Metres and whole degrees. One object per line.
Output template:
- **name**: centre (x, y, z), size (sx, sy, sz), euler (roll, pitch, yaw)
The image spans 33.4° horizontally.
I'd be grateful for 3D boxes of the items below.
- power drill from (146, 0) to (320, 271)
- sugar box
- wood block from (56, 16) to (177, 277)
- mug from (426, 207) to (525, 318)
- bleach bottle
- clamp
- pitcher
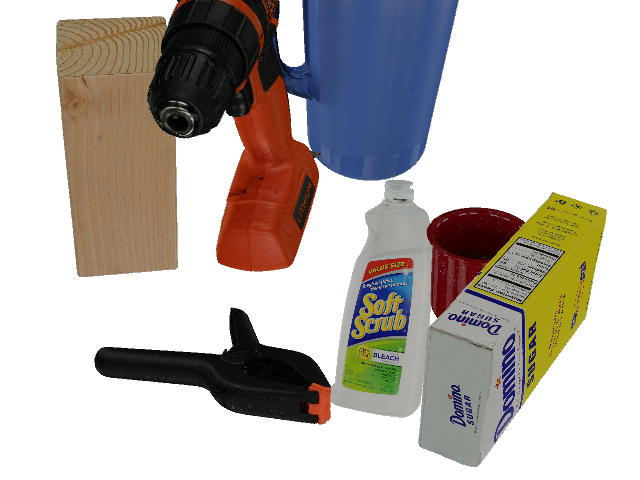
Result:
- **power drill**: centre (-0.046, -0.072, 0.634), size (0.057, 0.188, 0.184), euler (5, 45, 12)
- **sugar box**: centre (0.121, 0.051, 0.658), size (0.048, 0.093, 0.176), euler (18, 38, 25)
- **wood block**: centre (-0.171, -0.077, 0.910), size (0.090, 0.206, 0.090), euler (-4, 41, -11)
- **mug**: centre (0.146, 0.033, 0.944), size (0.093, 0.081, 0.117), euler (-19, 35, -26)
- **bleach bottle**: centre (0.068, 0.059, 1.149), size (0.103, 0.251, 0.068), euler (8, 15, 20)
- **clamp**: centre (-0.064, 0.105, 0.907), size (0.210, 0.036, 0.164), euler (13, 21, 36)
- **pitcher**: centre (0.035, -0.165, 0.877), size (0.149, 0.144, 0.243), euler (20, -40, 14)
